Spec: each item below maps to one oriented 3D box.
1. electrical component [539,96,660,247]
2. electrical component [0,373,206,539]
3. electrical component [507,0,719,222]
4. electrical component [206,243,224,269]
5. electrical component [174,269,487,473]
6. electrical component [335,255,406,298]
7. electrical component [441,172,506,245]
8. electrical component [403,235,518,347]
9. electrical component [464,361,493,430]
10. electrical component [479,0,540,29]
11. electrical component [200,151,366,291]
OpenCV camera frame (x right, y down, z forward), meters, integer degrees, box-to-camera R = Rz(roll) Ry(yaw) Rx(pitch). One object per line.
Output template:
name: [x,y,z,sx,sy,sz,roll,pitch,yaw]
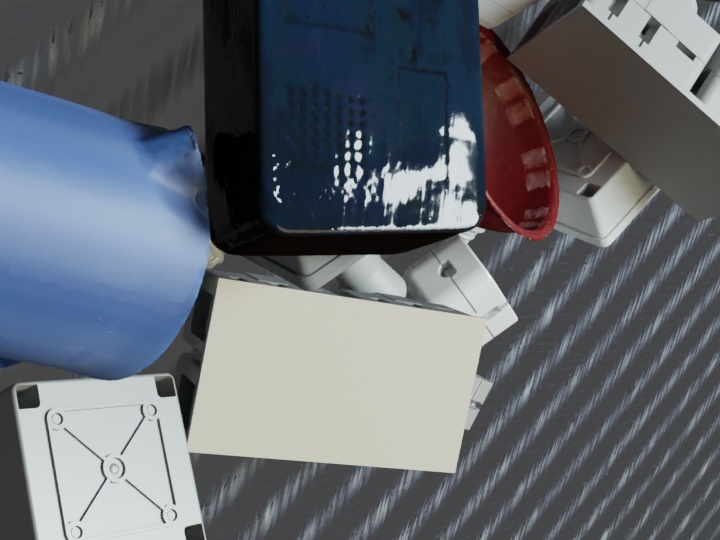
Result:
electrical component: [0.174,-0.084,0.830,0.109,0.109,0.056,-45,134,-18]
electrical component: [-0.153,0.118,0.607,0.109,0.056,0.108,1,69,-46]
electrical component: [0.207,-0.122,0.727,0.186,0.105,0.060,38,73,-10]
electrical component: [-0.114,-0.009,0.627,0.062,0.048,0.048,-39,135,-14]
electrical component: [-0.022,0.065,0.698,0.186,0.060,0.105,9,95,-25]
electrical component: [0.000,0.000,0.751,0.044,0.044,0.065,-48,133,-15]
electrical component: [0.085,-0.047,0.813,0.040,0.040,0.078,4,125,-47]
electrical component: [0.073,0.022,0.814,0.059,0.053,0.095,-36,148,3]
electrical component: [0.073,0.100,0.879,0.055,0.048,0.066,23,94,-57]
electrical component: [0.077,-0.199,0.690,0.096,0.061,0.061,11,59,-51]
electrical component: [-0.029,-0.051,0.640,0.109,0.109,0.056,-35,130,-27]
